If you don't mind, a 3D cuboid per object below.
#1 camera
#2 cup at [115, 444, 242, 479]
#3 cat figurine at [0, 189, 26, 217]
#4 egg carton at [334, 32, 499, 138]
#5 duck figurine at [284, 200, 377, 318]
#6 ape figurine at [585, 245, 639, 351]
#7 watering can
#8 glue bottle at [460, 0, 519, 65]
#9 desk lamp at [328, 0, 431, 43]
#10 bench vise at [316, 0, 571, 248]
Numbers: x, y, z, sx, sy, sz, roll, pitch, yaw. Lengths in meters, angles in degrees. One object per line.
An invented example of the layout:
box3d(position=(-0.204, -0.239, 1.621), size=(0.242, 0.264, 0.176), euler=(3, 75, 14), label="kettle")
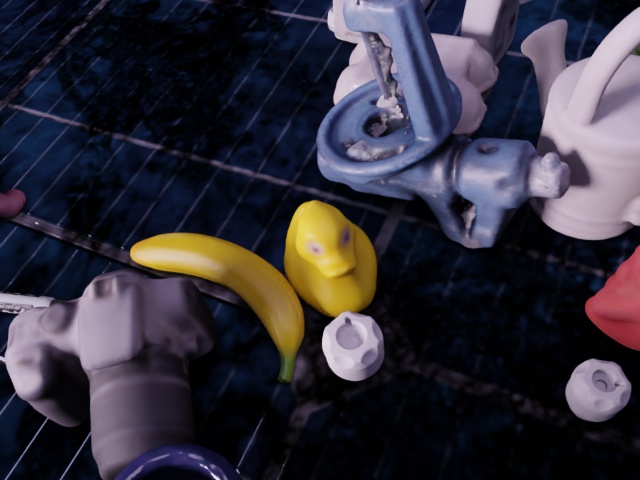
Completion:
box3d(position=(-0.149, 0.101, 0.413), size=(0.143, 0.101, 0.136), euler=(-16, 56, -2), label="camera")
box3d(position=(-0.073, 0.192, 0.344), size=(0.091, 0.095, 0.117), euler=(-20, 56, -4), label="cup")
box3d(position=(-0.345, -0.053, 0.536), size=(0.067, 0.118, 0.128), euler=(2, 57, 11), label="cat figurine")
box3d(position=(0.092, -0.150, 0.562), size=(0.150, 0.069, 0.107), euler=(15, 60, 18), label="egg carton")
box3d(position=(0.004, 0.002, 0.464), size=(0.077, 0.086, 0.104), euler=(-22, 56, -5), label="duck figurine")
box3d(position=(0.231, 0.033, 0.403), size=(0.078, 0.092, 0.076), euler=(-14, 55, 0), label="ape figurine")
box3d(position=(0.215, -0.098, 0.431), size=(0.172, 0.194, 0.101), euler=(35, 68, 27), label="watering can")
box3d(position=(0.169, -0.247, 0.551), size=(0.037, 0.173, 0.078), euler=(27, 65, 24), label="glue bottle")
box3d(position=(0.041, -0.310, 0.589), size=(0.117, 0.214, 0.203), euler=(23, 63, 22), label="desk lamp")
box3d(position=(0.087, -0.102, 0.439), size=(0.207, 0.220, 0.121), euler=(6, 58, 13), label="bench vise")
